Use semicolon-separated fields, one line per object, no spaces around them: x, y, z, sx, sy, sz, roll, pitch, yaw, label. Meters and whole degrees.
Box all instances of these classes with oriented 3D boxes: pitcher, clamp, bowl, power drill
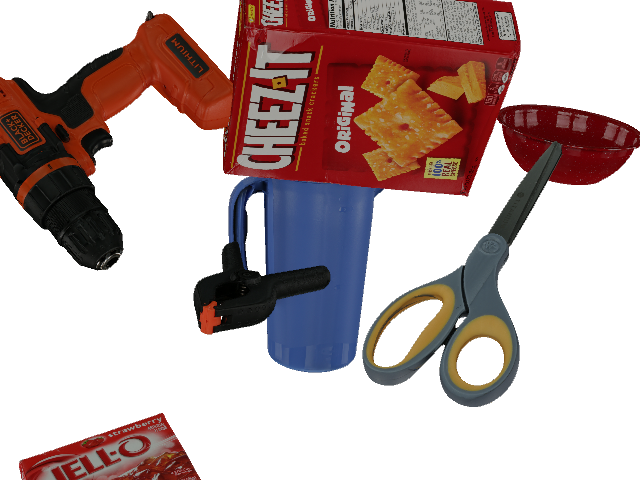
-0.016;0.027;1.254;0.149;0.243;0.144;11;19;24;pitcher
-0.080;0.044;1.054;0.120;0.039;0.171;13;20;29;clamp
0.270;-0.102;1.177;0.162;0.055;0.162;6;23;-3;bowl
-0.157;-0.084;0.818;0.187;0.184;0.057;-33;-16;-28;power drill

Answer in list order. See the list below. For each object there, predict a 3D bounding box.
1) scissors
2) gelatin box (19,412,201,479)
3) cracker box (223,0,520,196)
0.110;0.021;0.624;0.201;0.016;0.096;-41;52;-18;scissors
-0.117;0.138;0.598;0.089;0.030;0.073;-16;28;-20;gelatin box
0.035;-0.118;0.858;0.213;0.072;0.164;4;-40;-8;cracker box
